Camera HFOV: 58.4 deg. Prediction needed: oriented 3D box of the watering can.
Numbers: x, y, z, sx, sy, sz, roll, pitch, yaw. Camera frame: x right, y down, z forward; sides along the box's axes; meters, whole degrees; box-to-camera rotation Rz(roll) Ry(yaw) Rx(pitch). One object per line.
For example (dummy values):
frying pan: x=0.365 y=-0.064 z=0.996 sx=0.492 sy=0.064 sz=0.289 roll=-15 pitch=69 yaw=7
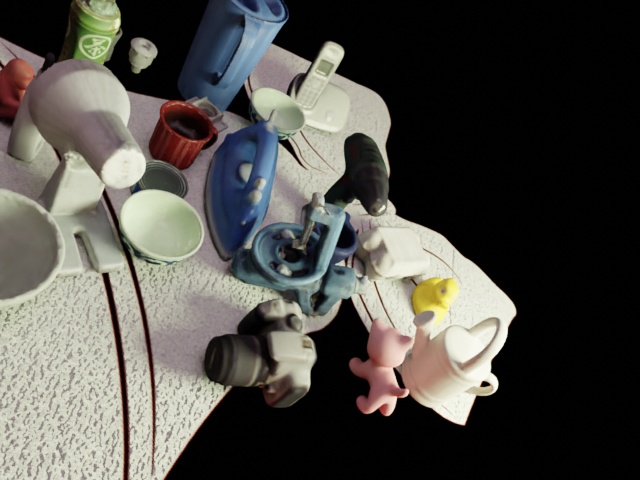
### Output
watering can: x=0.221 y=0.186 z=0.930 sx=0.173 sy=0.193 sz=0.101 roll=24 pitch=43 yaw=-20

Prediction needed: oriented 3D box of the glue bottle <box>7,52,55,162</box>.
glue bottle: x=-0.387 y=-0.189 z=0.789 sx=0.037 sy=0.173 sz=0.078 roll=25 pitch=43 yaw=-19

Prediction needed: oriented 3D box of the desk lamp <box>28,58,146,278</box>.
desk lamp: x=-0.299 y=-0.093 z=0.743 sx=0.118 sy=0.213 sz=0.203 roll=-9 pitch=61 yaw=-43

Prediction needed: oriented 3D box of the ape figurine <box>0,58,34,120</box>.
ape figurine: x=-0.444 y=-0.223 z=0.836 sx=0.076 sy=0.092 sz=0.078 roll=25 pitch=43 yaw=-19

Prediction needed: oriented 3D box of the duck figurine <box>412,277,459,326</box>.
duck figurine: x=0.228 y=0.103 z=1.092 sx=0.078 sy=0.086 sz=0.104 roll=33 pitch=41 yaw=-10

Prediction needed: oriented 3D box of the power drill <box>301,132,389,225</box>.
power drill: x=0.048 y=-0.075 z=1.009 sx=0.076 sy=0.208 sz=0.229 roll=22 pitch=44 yaw=-22

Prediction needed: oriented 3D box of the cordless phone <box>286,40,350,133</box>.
cordless phone: x=0.019 y=-0.327 z=1.224 sx=0.148 sy=0.184 sz=0.094 roll=12 pitch=49 yaw=-31

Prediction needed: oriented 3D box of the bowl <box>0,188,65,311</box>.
bowl: x=-0.396 y=0.021 z=0.674 sx=0.168 sy=0.074 sz=0.167 roll=22 pitch=44 yaw=-23

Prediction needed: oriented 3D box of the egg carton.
egg carton: x=0.141 y=0.027 z=1.101 sx=0.151 sy=0.069 sz=0.107 roll=-1 pitch=56 yaw=-39

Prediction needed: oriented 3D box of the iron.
iron: x=-0.114 y=-0.101 z=0.954 sx=0.119 sy=0.141 sz=0.258 roll=22 pitch=44 yaw=-22

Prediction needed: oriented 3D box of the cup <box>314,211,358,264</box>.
cup: x=0.009 y=0.004 z=0.997 sx=0.092 sy=0.094 sz=0.118 roll=38 pitch=40 yaw=-5

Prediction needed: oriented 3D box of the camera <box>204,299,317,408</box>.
camera: x=-0.083 y=0.148 z=0.792 sx=0.137 sy=0.100 sz=0.143 roll=11 pitch=49 yaw=-32

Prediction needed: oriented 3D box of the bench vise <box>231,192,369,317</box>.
bench vise: x=-0.005 y=0.015 z=0.879 sx=0.208 sy=0.219 sz=0.121 roll=9 pitch=50 yaw=-33

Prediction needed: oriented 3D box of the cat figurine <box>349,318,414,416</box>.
cat figurine: x=0.104 y=0.192 z=0.889 sx=0.067 sy=0.117 sz=0.127 roll=10 pitch=50 yaw=-32
